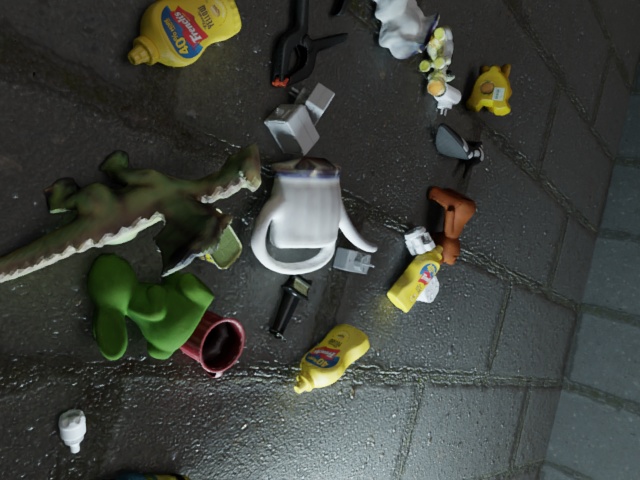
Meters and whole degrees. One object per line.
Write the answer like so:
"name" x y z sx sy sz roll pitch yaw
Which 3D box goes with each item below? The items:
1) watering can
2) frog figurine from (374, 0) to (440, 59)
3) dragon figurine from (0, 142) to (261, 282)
"watering can" 0.003 -0.052 1.024 0.349 0.104 0.223 -7 103 -46
"frog figurine" 0.170 -0.485 1.139 0.159 0.122 0.138 31 83 -9
"dragon figurine" -0.237 -0.022 0.676 0.417 0.244 0.119 -43 133 -35
